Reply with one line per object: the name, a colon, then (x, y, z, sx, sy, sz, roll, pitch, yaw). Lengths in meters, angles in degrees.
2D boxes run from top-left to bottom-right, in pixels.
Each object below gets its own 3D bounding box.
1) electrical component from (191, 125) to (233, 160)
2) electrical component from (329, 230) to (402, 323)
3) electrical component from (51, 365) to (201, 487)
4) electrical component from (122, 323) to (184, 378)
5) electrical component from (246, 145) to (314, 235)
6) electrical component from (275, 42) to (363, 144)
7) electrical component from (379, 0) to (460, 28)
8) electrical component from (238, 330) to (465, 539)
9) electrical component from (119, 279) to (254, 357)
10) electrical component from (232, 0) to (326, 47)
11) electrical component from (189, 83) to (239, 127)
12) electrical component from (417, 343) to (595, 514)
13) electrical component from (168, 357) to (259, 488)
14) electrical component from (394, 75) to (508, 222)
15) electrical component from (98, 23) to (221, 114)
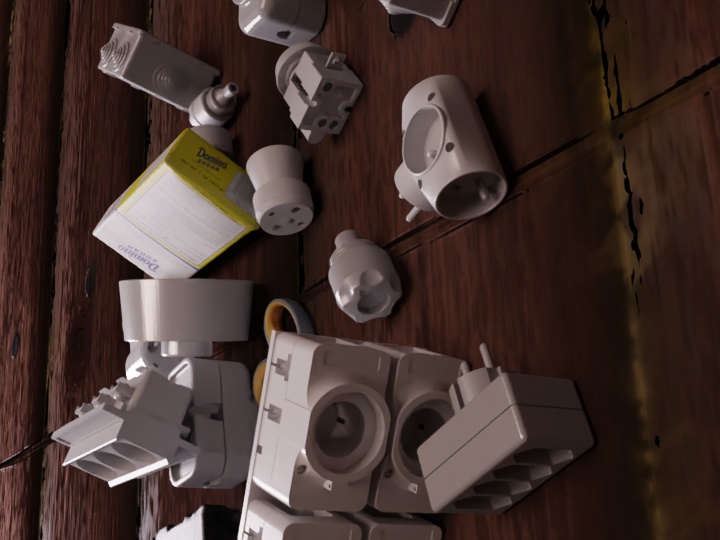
electrical component: (-0.133, -0.094, 0.947, 0.045, 0.045, 0.055, -40, 49, 48)
electrical component: (0.000, 0.000, 0.702, 0.043, 0.043, 0.062, -59, 36, 33)
electrical component: (-0.176, 0.120, 0.822, 0.121, 0.079, 0.063, -29, 36, 53)
electrical component: (-0.190, 0.091, 0.985, 0.074, 0.052, 0.138, -43, 48, 46)
electrical component: (-0.061, -0.060, 0.817, 0.045, 0.045, 0.055, -49, 44, 42)
electrical component: (-0.033, -0.136, 0.791, 0.055, 0.048, 0.066, 57, 131, 38)
electrical component: (0.036, -0.217, 0.692, 0.099, 0.048, 0.099, -65, 34, 25)
electrical component: (-0.005, 0.135, 0.615, 0.060, 0.105, 0.186, 11, 91, 60)
electrical component: (-0.139, 0.039, 0.867, 0.108, 0.108, 0.060, -5, 84, 59)
electrical component: (-0.065, -0.232, 0.855, 0.054, 0.059, 0.095, -22, 63, 55)
electrical component: (-0.127, -0.148, 0.962, 0.061, 0.035, 0.035, -31, 57, 50)
electrical component: (0.069, 0.075, 0.563, 0.083, 0.047, 0.075, -50, 43, 41)
electrical component: (-0.113, 0.121, 0.843, 0.054, 0.059, 0.095, -40, 50, 48)
electrical component: (0.046, -0.061, 0.640, 0.079, 0.044, 0.077, -51, 42, 41)
electrical component: (-0.193, -0.190, 1.021, 0.100, 0.100, 0.048, 30, 95, 58)
